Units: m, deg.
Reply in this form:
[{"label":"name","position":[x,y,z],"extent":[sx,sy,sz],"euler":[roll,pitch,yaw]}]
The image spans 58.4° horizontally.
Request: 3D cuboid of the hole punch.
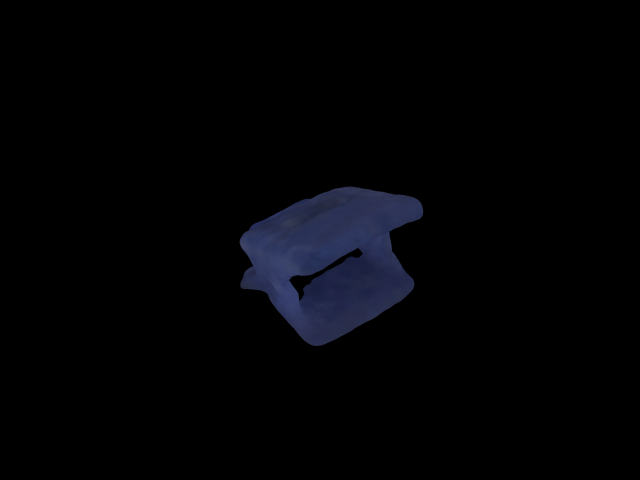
[{"label":"hole punch","position":[0.004,0.001,0.400],"extent":[0.109,0.091,0.100],"euler":[-27,49,-26]}]
